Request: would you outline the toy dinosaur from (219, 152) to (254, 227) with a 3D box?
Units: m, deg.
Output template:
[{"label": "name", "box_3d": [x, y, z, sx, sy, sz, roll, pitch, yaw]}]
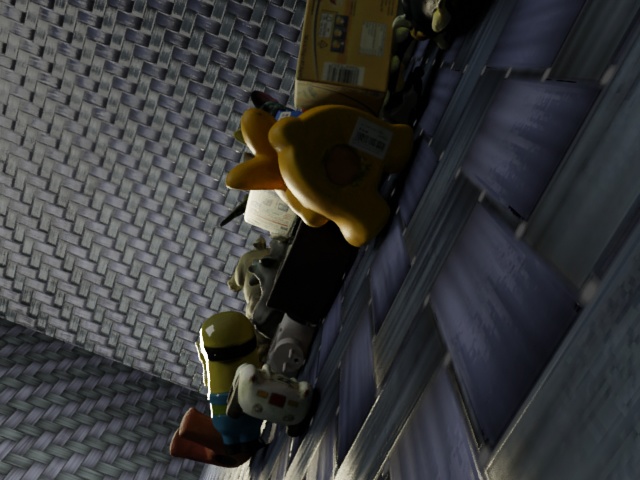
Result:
[{"label": "toy dinosaur", "box_3d": [-0.037, -0.136, 1.031, 0.405, 0.192, 0.131, -72, -27, -47]}]

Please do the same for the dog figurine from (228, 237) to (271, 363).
[{"label": "dog figurine", "box_3d": [-0.086, 0.090, 0.846, 0.190, 0.121, 0.172, -131, 20, -83]}]

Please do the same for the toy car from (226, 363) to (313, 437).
[{"label": "toy car", "box_3d": [-0.054, 0.157, 0.553, 0.201, 0.073, 0.056, 129, 159, -76]}]

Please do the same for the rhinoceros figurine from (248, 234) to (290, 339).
[{"label": "rhinoceros figurine", "box_3d": [-0.055, 0.069, 0.783, 0.190, 0.112, 0.073, -86, 15, -51]}]

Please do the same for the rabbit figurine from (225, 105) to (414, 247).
[{"label": "rabbit figurine", "box_3d": [-0.010, -0.063, 0.543, 0.173, 0.162, 0.121, 171, 111, -79]}]

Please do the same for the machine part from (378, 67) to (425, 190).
[{"label": "machine part", "box_3d": [0.076, -0.117, 0.593, 0.084, 0.039, 0.138, -80, 13, -47]}]

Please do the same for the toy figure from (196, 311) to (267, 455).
[{"label": "toy figure", "box_3d": [-0.107, 0.181, 0.693, 0.089, 0.082, 0.180, 153, 111, -63]}]

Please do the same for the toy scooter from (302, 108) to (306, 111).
[{"label": "toy scooter", "box_3d": [0.027, -0.184, 0.685, 0.135, 0.075, 0.183, -118, 32, -51]}]

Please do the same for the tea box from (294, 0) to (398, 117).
[{"label": "tea box", "box_3d": [0.030, -0.225, 0.579, 0.068, 0.098, 0.169, 104, 176, -76]}]

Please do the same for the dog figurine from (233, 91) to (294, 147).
[{"label": "dog figurine", "box_3d": [-0.027, -0.160, 0.892, 0.108, 0.219, 0.191, -64, 5, 4]}]

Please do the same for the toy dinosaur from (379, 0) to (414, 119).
[{"label": "toy dinosaur", "box_3d": [0.124, -0.336, 0.686, 0.198, 0.105, 0.470, -133, 54, -81]}]

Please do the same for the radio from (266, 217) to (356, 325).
[{"label": "radio", "box_3d": [-0.001, -0.002, 0.709, 0.230, 0.073, 0.131, -73, 7, -62]}]

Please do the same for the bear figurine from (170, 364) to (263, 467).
[{"label": "bear figurine", "box_3d": [-0.139, 0.246, 0.849, 0.120, 0.132, 0.196, 123, 163, -47]}]

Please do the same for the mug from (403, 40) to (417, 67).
[{"label": "mug", "box_3d": [0.096, -0.310, 0.858, 0.081, 0.107, 0.109, 121, 166, -72]}]

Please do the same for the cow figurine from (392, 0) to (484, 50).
[{"label": "cow figurine", "box_3d": [0.113, -0.223, 0.495, 0.167, 0.068, 0.098, 143, 143, -84]}]
